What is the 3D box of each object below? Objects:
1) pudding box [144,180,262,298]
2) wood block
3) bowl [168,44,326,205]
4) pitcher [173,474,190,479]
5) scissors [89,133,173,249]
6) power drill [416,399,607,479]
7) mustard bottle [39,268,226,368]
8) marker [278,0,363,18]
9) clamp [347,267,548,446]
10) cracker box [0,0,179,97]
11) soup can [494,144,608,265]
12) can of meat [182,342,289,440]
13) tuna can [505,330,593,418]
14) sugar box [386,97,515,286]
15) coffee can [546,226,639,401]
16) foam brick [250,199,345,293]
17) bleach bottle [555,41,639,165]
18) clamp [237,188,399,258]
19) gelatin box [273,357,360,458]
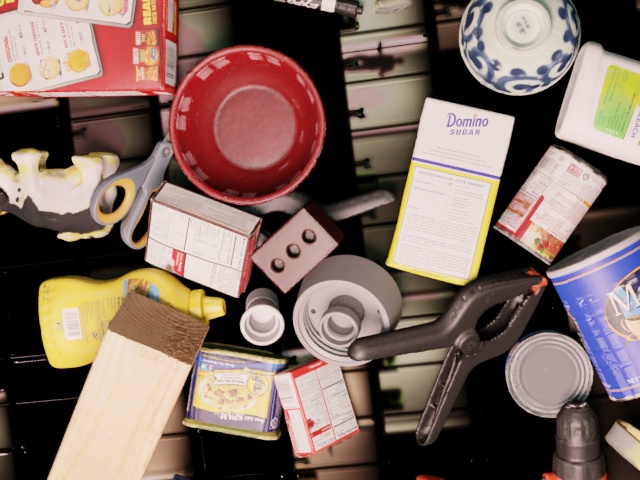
[{"bbox_3d":[-0.121,0.000,1.095,0.113,0.039,0.090,20,130,6],"label":"pudding box"},{"bbox_3d":[-0.196,0.170,1.075,0.090,0.090,0.206,24,113,-4],"label":"wood block"},{"bbox_3d":[-0.071,-0.117,1.098,0.162,0.055,0.162,0,93,7],"label":"bowl"},{"bbox_3d":[-0.058,0.341,1.088,0.243,0.149,0.145,15,78,3],"label":"pitcher"},{"bbox_3d":[-0.179,-0.090,1.106,0.016,0.096,0.202,23,99,45],"label":"scissors"},{"bbox_3d":[0.192,0.255,1.048,0.187,0.057,0.184,-8,103,-7],"label":"power drill"},{"bbox_3d":[-0.194,0.079,1.120,0.192,0.058,0.096,-6,93,8],"label":"mustard bottle"},{"bbox_3d":[-0.014,-0.250,1.104,0.121,0.020,0.020,14,94,6],"label":"marker"},{"bbox_3d":[0.143,0.107,1.072,0.210,0.036,0.164,-33,126,-7],"label":"clamp"},{"bbox_3d":[-0.255,-0.232,1.110,0.214,0.072,0.164,0,91,8],"label":"cracker box"},{"bbox_3d":[0.228,-0.035,1.057,0.068,0.068,0.102,34,96,5],"label":"soup can"},{"bbox_3d":[-0.086,0.156,1.111,0.102,0.057,0.084,8,91,6],"label":"can of meat"},{"bbox_3d":[0.231,0.134,1.081,0.086,0.033,0.086,0,92,7],"label":"tuna can"},{"bbox_3d":[0.131,-0.048,1.081,0.093,0.048,0.176,14,91,4],"label":"sugar box"},{"bbox_3d":[0.297,0.071,1.035,0.103,0.102,0.140,-27,89,7],"label":"coffee can"},{"bbox_3d":[-0.022,0.006,1.061,0.078,0.051,0.053,-43,93,16],"label":"foam brick"},{"bbox_3d":[0.365,-0.111,1.041,0.251,0.068,0.102,16,94,4],"label":"bleach bottle"},{"bbox_3d":[-0.007,0.001,1.105,0.171,0.039,0.120,4,93,9],"label":"clamp"},{"bbox_3d":[-0.004,0.168,1.093,0.030,0.073,0.089,-15,91,43],"label":"gelatin box"}]
